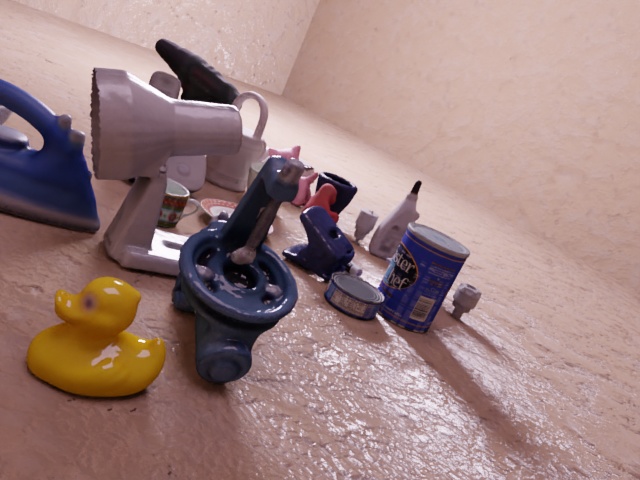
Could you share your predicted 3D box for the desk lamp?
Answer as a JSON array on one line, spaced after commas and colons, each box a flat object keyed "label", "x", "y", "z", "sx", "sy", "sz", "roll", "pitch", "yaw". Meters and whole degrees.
[{"label": "desk lamp", "x": -0.191, "y": -0.077, "z": 0.679, "sx": 0.204, "sy": 0.213, "sz": 0.117, "roll": 14, "pitch": 19, "yaw": -32}]

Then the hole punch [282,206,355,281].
[{"label": "hole punch", "x": 0.009, "y": 0.003, "z": 0.935, "sx": 0.101, "sy": 0.091, "sz": 0.109, "roll": 28, "pitch": 16, "yaw": 12}]

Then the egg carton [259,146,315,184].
[{"label": "egg carton", "x": -0.088, "y": -0.172, "z": 1.388, "sx": 0.151, "sy": 0.069, "sz": 0.107, "roll": 11, "pitch": 21, "yaw": -40}]

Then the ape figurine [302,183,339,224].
[{"label": "ape figurine", "x": 0.006, "y": -0.070, "z": 1.161, "sx": 0.076, "sy": 0.092, "sz": 0.077, "roll": 14, "pitch": 19, "yaw": -34}]

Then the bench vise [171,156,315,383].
[{"label": "bench vise", "x": -0.089, "y": 0.000, "z": 0.571, "sx": 0.122, "sy": 0.220, "sz": 0.206, "roll": 10, "pitch": 22, "yaw": -41}]

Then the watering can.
[{"label": "watering can", "x": -0.166, "y": -0.204, "z": 1.149, "sx": 0.101, "sy": 0.194, "sz": 0.173, "roll": 27, "pitch": 16, "yaw": 9}]

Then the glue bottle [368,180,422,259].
[{"label": "glue bottle", "x": 0.164, "y": -0.041, "z": 1.153, "sx": 0.078, "sy": 0.173, "sz": 0.037, "roll": 19, "pitch": 17, "yaw": -18}]

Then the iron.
[{"label": "iron", "x": -0.369, "y": -0.120, "z": 0.685, "sx": 0.258, "sy": 0.141, "sz": 0.118, "roll": 22, "pitch": 16, "yaw": -8}]

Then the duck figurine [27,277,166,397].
[{"label": "duck figurine", "x": -0.172, "y": 0.073, "z": 0.464, "sx": 0.105, "sy": 0.086, "sz": 0.077, "roll": 18, "pitch": 17, "yaw": -22}]

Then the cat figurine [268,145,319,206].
[{"label": "cat figurine", "x": -0.063, "y": -0.153, "z": 1.276, "sx": 0.127, "sy": 0.118, "sz": 0.067, "roll": 29, "pitch": 17, "yaw": 14}]

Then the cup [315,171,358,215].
[{"label": "cup", "x": 0.026, "y": -0.093, "z": 1.256, "sx": 0.091, "sy": 0.095, "sz": 0.118, "roll": 25, "pitch": 16, "yaw": 2}]

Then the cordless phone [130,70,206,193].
[{"label": "cordless phone", "x": -0.248, "y": -0.179, "z": 0.968, "sx": 0.148, "sy": 0.185, "sz": 0.093, "roll": 10, "pitch": 21, "yaw": -40}]

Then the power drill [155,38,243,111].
[{"label": "power drill", "x": -0.289, "y": -0.300, "z": 1.247, "sx": 0.229, "sy": 0.208, "sz": 0.076, "roll": 27, "pitch": 16, "yaw": 8}]

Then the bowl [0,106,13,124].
[{"label": "bowl", "x": -0.519, "y": -0.185, "z": 0.794, "sx": 0.167, "sy": 0.075, "sz": 0.167, "roll": 23, "pitch": 16, "yaw": -7}]
